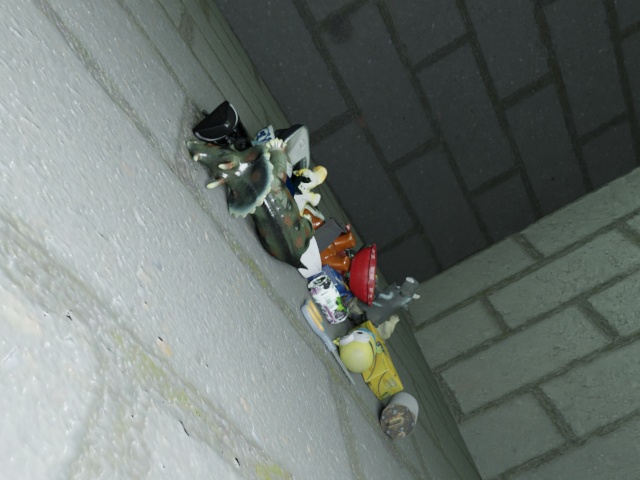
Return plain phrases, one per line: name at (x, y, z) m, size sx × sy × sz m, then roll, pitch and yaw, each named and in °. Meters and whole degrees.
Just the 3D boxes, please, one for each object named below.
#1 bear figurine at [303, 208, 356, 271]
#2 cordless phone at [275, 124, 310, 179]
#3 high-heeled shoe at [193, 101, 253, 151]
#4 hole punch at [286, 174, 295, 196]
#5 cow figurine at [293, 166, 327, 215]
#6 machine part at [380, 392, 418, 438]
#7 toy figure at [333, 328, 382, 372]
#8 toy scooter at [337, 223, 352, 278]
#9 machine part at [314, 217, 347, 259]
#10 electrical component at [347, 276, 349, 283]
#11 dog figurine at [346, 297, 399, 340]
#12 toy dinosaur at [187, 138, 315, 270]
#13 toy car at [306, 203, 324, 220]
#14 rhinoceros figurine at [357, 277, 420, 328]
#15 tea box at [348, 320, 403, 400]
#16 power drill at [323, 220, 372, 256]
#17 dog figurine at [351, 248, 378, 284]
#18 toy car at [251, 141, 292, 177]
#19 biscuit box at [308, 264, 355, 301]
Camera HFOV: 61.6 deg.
bear figurine at (-0.002, -0.014, 1.367) m, size 0.120 × 0.132 × 0.195 m, roll -75°, pitch 149°, yaw -41°
cordless phone at (-0.062, -0.188, 1.347) m, size 0.184 × 0.089 × 0.146 m, roll -99°, pitch -175°, yaw -46°
high-heeled shoe at (-0.164, -0.188, 1.028) m, size 0.145 × 0.086 × 0.249 m, roll 45°, pitch 1°, yaw -26°
hole punch at (-0.108, -0.104, 1.153) m, size 0.116 × 0.092 × 0.142 m, roll -106°, pitch 168°, yaw -48°
cow figurine at (-0.052, -0.110, 1.256) m, size 0.098 × 0.167 × 0.068 m, roll 28°, pitch -9°, yaw -24°
machine part at (0.185, 0.398, 1.233) m, size 0.079 × 0.079 × 0.243 m, roll 62°, pitch 7°, yaw 13°
toy figure at (0.091, 0.242, 1.193) m, size 0.089 × 0.082 × 0.180 m, roll 60°, pitch 5°, yaw 14°
toy scooter at (0.044, 0.025, 1.491) m, size 0.184 × 0.135 × 0.075 m, roll 64°, pitch 6°, yaw 14°
machine part at (-0.003, -0.004, 1.297) m, size 0.084 × 0.139 × 0.039 m, roll 57°, pitch -16°, yaw -8°
electrical component at (0.065, 0.102, 1.684) m, size 0.078 × 0.045 × 0.102 m, roll 47°, pitch 15°, yaw -54°
dog figurine at (0.128, 0.228, 1.523) m, size 0.190 × 0.121 × 0.172 m, roll -1°, pitch 67°, yaw -60°
toy dinosaur at (-0.082, -0.039, 0.997) m, size 0.192 × 0.131 × 0.404 m, roll -88°, pitch 155°, yaw -52°
toy car at (-0.036, -0.064, 1.525) m, size 0.056 × 0.073 × 0.201 m, roll 58°, pitch 7°, yaw 10°
rhinoceros figurine at (0.188, 0.160, 1.442) m, size 0.112 × 0.190 × 0.073 m, roll 4°, pitch -59°, yaw 53°
tea box at (0.136, 0.296, 1.334) m, size 0.098 × 0.068 × 0.170 m, roll 56°, pitch 10°, yaw -38°
power drill at (0.066, 0.016, 1.649) m, size 0.207 × 0.086 × 0.232 m, roll 26°, pitch 33°, yaw -33°
dog figurine at (0.096, 0.067, 1.813) m, size 0.219 × 0.108 × 0.191 m, roll 60°, pitch 8°, yaw 19°
toy car at (-0.120, -0.176, 1.281) m, size 0.161 × 0.103 × 0.109 m, roll 60°, pitch 8°, yaw 11°
biscuit box at (0.030, 0.115, 1.337) m, size 0.063 × 0.059 × 0.202 m, roll 64°, pitch 8°, yaw 19°
